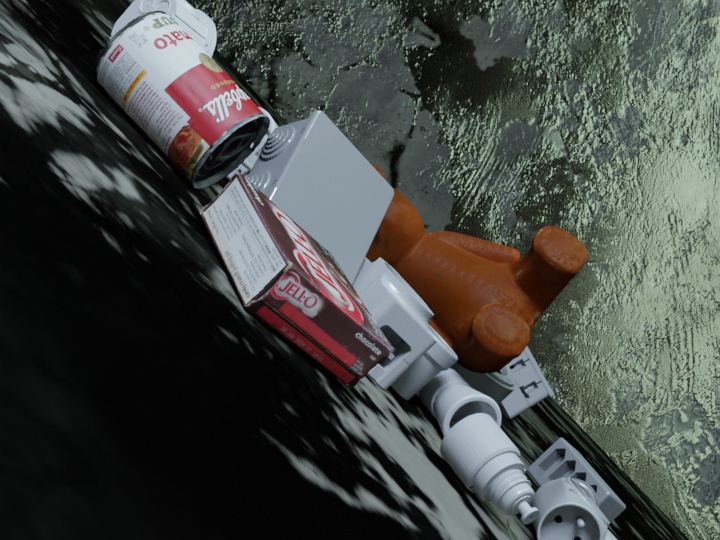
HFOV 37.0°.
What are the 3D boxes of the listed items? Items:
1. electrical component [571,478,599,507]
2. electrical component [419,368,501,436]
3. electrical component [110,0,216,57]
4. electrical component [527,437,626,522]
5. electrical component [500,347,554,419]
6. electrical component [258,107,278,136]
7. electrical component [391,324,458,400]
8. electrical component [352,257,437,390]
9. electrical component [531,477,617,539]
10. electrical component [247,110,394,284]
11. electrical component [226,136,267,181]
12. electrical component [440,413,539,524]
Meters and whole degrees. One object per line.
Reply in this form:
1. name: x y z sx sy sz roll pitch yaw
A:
1. electrical component: 0.168 0.189 0.864 0.043 0.043 0.062 48 6 20
2. electrical component: 0.069 0.097 0.775 0.044 0.044 0.065 44 0 -25
3. electrical component: -0.163 -0.189 0.890 0.051 0.080 0.080 34 13 -49
4. electrical component: 0.214 0.215 1.027 0.076 0.047 0.083 41 7 -40
5. electrical component: 0.119 0.060 1.136 0.186 0.060 0.105 60 -6 -5
6. electrical component: -0.103 -0.127 1.062 0.055 0.055 0.047 49 1 23
7. electrical component: 0.039 0.063 0.754 0.040 0.046 0.040 46 5 -5
8. electrical component: 0.012 0.030 0.734 0.050 0.056 0.089 44 5 -25
9. electrical component: 0.156 0.188 0.750 0.079 0.044 0.077 47 5 4
10. electrical component: -0.034 -0.045 0.733 0.048 0.099 0.100 -8 -43 44
11. electrical component: -0.080 -0.077 0.868 0.065 0.047 0.077 50 6 39
12. electrical component: 0.083 0.124 0.666 0.078 0.040 0.040 50 6 38
